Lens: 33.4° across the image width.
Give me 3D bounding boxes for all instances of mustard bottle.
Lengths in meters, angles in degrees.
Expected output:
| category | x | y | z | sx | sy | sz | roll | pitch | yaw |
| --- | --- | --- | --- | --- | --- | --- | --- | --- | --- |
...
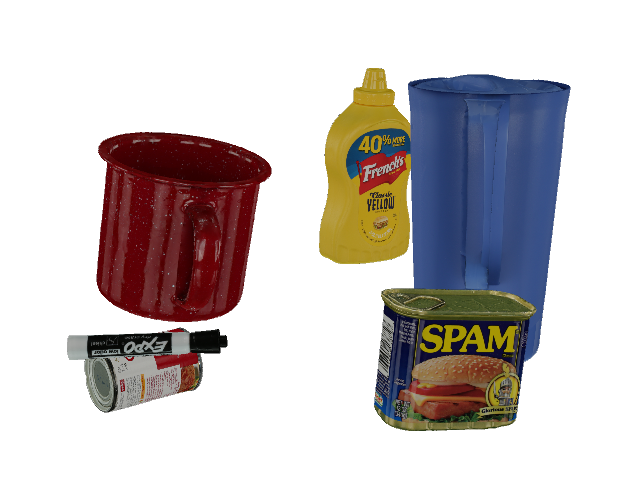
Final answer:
| category | x | y | z | sx | sy | sz | roll | pitch | yaw |
| --- | --- | --- | --- | --- | --- | --- | --- | --- | --- |
| mustard bottle | 0.049 | -0.076 | 1.067 | 0.096 | 0.192 | 0.058 | -7 | 19 | -30 |

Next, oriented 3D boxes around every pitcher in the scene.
| category | x | y | z | sx | sy | sz | roll | pitch | yaw |
| --- | --- | --- | --- | --- | --- | --- | --- | --- | --- |
| pitcher | 0.136 | -0.016 | 0.903 | 0.149 | 0.243 | 0.145 | -10 | 17 | -35 |

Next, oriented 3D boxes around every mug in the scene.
| category | x | y | z | sx | sy | sz | roll | pitch | yaw |
| --- | --- | --- | --- | --- | --- | --- | --- | --- | --- |
| mug | -0.074 | -0.003 | 0.573 | 0.093 | 0.081 | 0.117 | 1 | 21 | -23 |

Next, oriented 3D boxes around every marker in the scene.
| category | x | y | z | sx | sy | sz | roll | pitch | yaw |
| --- | --- | --- | --- | --- | --- | --- | --- | --- | --- |
| marker | -0.132 | 0.080 | 0.818 | 0.121 | 0.020 | 0.020 | -2 | 0 | -2 |

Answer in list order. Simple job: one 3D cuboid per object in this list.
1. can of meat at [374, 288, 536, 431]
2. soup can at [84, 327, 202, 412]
| category | x | y | z | sx | sy | sz | roll | pitch | yaw |
| --- | --- | --- | --- | --- | --- | --- | --- | --- | --- |
| can of meat | 0.089 | 0.080 | 0.722 | 0.102 | 0.084 | 0.057 | 2 | 12 | -17 |
| soup can | -0.182 | 0.132 | 1.094 | 0.102 | 0.068 | 0.069 | -11 | 6 | -37 |
